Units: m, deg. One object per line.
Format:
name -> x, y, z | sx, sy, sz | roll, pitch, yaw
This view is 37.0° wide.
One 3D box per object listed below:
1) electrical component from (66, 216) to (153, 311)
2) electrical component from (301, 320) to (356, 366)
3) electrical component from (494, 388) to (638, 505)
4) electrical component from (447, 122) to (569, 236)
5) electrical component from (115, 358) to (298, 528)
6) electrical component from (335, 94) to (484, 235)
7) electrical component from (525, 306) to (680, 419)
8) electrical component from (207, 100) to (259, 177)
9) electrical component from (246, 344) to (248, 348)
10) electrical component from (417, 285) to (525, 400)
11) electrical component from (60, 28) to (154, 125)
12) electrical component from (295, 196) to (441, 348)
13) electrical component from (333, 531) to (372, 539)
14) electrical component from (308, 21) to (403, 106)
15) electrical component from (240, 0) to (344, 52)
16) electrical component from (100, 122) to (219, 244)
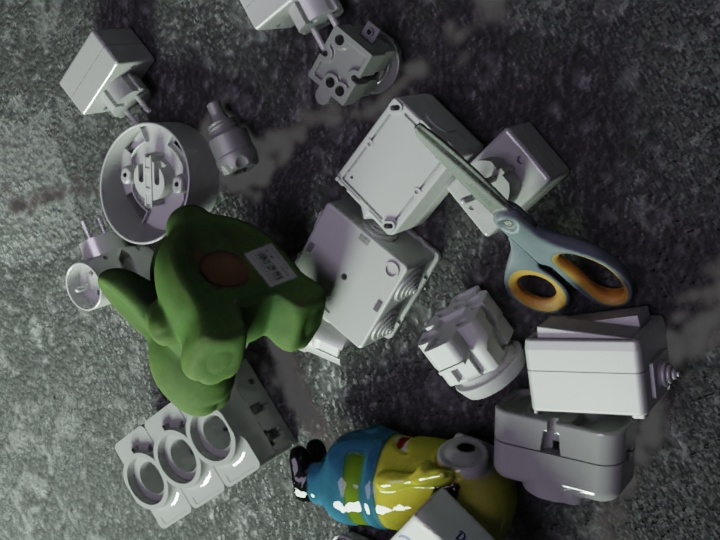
electrical component -> -0.226, -0.010, 0.959 | 0.043, 0.077, 0.079 | -22, 90, 35
electrical component -> -0.027, 0.053, 0.871 | 0.046, 0.040, 0.040 | 24, 115, 20
electrical component -> 0.146, 0.127, 0.768 | 0.095, 0.054, 0.059 | 9, 108, 31
electrical component -> 0.093, -0.059, 0.737 | 0.047, 0.077, 0.066 | 52, 124, 10
electrical component -> -0.143, 0.158, 0.961 | 0.150, 0.062, 0.089 | -37, 82, 35
electrical component -> 0.034, -0.073, 0.780 | 0.061, 0.061, 0.096 | 47, 121, 14
electrical component -> 0.168, 0.060, 0.730 | 0.096, 0.062, 0.061 | -2, 103, 33
electrical component -> -0.109, -0.109, 0.881 | 0.035, 0.035, 0.061 | -27, 85, 35
electrical component -> -0.093, 0.030, 0.902 | 0.066, 0.047, 0.076 | 33, 118, 20
electrical component -> 0.083, 0.056, 0.782 | 0.058, 0.078, 0.057 | -28, 106, 35
electrical component -> -0.207, -0.157, 0.924 | 0.076, 0.047, 0.065 | 52, 124, 11
electrical component -> 0.000, 0.000, 0.832 | 0.100, 0.048, 0.099 | 40, 121, 19
electrical component -> -0.001, 0.288, 0.907 | 0.078, 0.057, 0.113 | 17, 112, 29
electrical component -> 0.000, -0.151, 0.786 | 0.048, 0.055, 0.066 | 43, 122, 16
electrical component -> -0.037, -0.201, 0.801 | 0.083, 0.047, 0.075 | -30, 86, 35
electrical component -> -0.170, -0.076, 0.912 | 0.099, 0.064, 0.099 | 10, 108, 31
